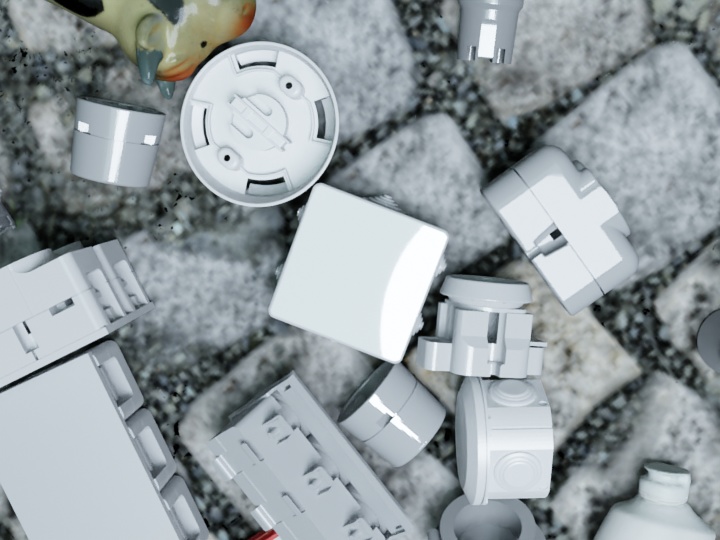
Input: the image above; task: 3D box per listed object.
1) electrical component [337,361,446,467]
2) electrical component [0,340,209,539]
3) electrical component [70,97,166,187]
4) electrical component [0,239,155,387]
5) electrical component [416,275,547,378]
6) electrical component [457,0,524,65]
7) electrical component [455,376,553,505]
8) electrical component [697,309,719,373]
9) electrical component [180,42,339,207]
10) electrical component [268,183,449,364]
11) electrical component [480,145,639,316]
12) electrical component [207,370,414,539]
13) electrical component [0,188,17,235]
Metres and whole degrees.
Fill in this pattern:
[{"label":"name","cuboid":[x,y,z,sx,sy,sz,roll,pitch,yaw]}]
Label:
[{"label":"electrical component","cuboid":[0.021,0.091,0.684,0.047,0.055,0.055,42,97,-6]},{"label":"electrical component","cuboid":[-0.172,0.132,0.696,0.089,0.061,0.150,-25,94,6]},{"label":"electrical component","cuboid":[-0.154,-0.080,0.676,0.055,0.055,0.047,13,100,2]},{"label":"electrical component","cuboid":[-0.235,0.044,0.669,0.186,0.105,0.060,-26,94,6]},{"label":"electrical component","cuboid":[0.077,0.034,0.671,0.078,0.058,0.057,4,94,-15]},{"label":"electrical component","cuboid":[0.079,-0.151,0.662,0.040,0.040,0.046,6,103,3]},{"label":"electrical component","cuboid":[0.088,0.105,0.669,0.051,0.080,0.080,-1,96,-2]},{"label":"electrical component","cuboid":[0.237,0.049,0.660,0.044,0.065,0.044,0,96,4]},{"label":"electrical component","cuboid":[-0.060,-0.090,0.664,0.099,0.064,0.099,0,96,3]},{"label":"electrical component","cuboid":[0.000,0.000,0.677,0.100,0.048,0.099,21,97,1]},{"label":"electrical component","cuboid":[0.126,-0.028,0.664,0.059,0.053,0.095,-36,93,7]},{"label":"electrical component","cuboid":[-0.034,0.134,0.681,0.121,0.063,0.079,52,137,-3]},{"label":"electrical component","cuboid":[-0.272,-0.033,0.684,0.096,0.061,0.061,-33,93,6]}]
